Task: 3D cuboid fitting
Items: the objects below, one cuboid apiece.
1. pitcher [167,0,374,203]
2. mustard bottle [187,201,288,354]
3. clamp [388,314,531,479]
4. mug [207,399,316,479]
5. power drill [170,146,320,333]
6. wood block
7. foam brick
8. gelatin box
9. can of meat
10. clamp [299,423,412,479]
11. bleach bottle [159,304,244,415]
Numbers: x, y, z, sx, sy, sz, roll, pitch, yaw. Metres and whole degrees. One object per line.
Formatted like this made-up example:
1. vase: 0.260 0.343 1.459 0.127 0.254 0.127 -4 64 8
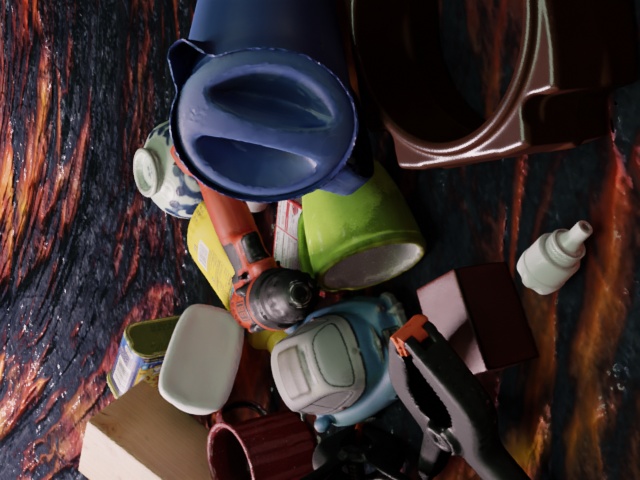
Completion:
1. pitcher: -0.034 -0.146 0.837 0.243 0.145 0.149 -92 -1 -49
2. mustard bottle: -0.065 0.049 1.051 0.192 0.058 0.096 54 148 33
3. clamp: 0.096 0.139 0.794 0.165 0.036 0.210 12 137 57
4. mug: -0.061 0.209 1.068 0.117 0.081 0.093 55 139 32
5. power drill: -0.064 -0.011 0.905 0.187 0.057 0.185 70 161 1
6. wood block: -0.147 0.256 1.133 0.206 0.090 0.090 33 130 18
7. foam brick: 0.116 0.061 0.795 0.053 0.051 0.078 -33 71 55
8. gelatin box: -0.007 0.001 0.979 0.089 0.030 0.073 35 128 46
9. can of meat: -0.182 0.135 1.212 0.057 0.101 0.084 54 137 33
10. clamp: 0.021 0.195 0.896 0.171 0.120 0.039 -121 34 -82
11. bleach bottle: -0.122 0.140 1.095 0.251 0.068 0.102 114 173 -72
